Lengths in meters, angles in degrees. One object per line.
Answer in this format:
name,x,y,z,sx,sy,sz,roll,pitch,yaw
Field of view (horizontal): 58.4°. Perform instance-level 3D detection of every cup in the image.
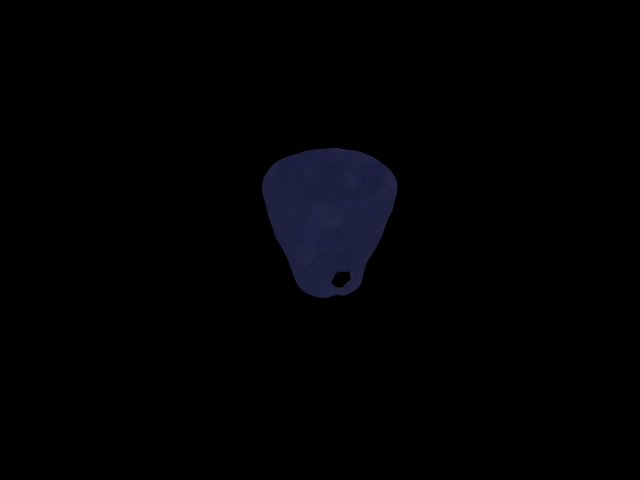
cup,0.004,0.001,0.400,0.091,0.095,0.118,8,35,12
